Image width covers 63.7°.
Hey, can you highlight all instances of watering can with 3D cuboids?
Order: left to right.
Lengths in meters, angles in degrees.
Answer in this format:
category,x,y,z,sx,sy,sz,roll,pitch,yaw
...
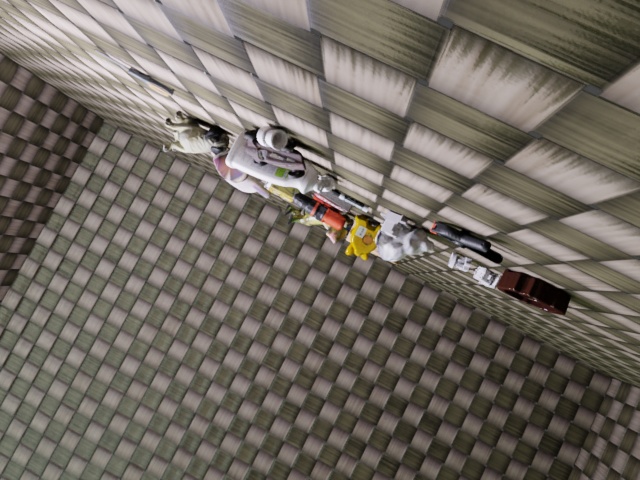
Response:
category,x,y,z,sx,sy,sz,roll,pitch,yaw
watering can,-0.323,-0.268,1.899,0.351,0.104,0.222,38,179,19

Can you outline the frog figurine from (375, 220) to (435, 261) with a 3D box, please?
category,x,y,z,sx,sy,sz,roll,pitch,yaw
frog figurine,0.244,0.010,1.454,0.160,0.120,0.139,17,-154,19

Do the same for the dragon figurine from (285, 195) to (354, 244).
category,x,y,z,sx,sy,sz,roll,pitch,yaw
dragon figurine,0.006,-0.096,1.915,0.242,0.120,0.418,19,-160,-16
